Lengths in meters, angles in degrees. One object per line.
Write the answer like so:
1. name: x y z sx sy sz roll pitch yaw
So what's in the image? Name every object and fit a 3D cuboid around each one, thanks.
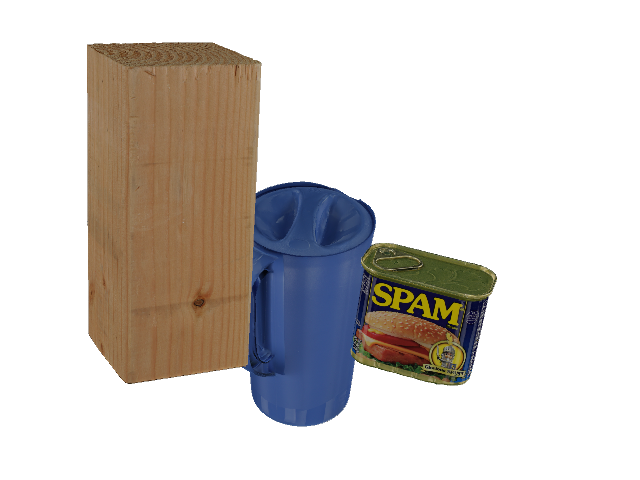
1. wood block: -0.100 -0.022 0.707 0.090 0.206 0.090 -6 21 -27
2. can of meat: 0.077 0.058 0.826 0.102 0.084 0.057 14 25 13
3. pitcher: -0.024 0.076 1.091 0.149 0.243 0.145 -4 35 -10
